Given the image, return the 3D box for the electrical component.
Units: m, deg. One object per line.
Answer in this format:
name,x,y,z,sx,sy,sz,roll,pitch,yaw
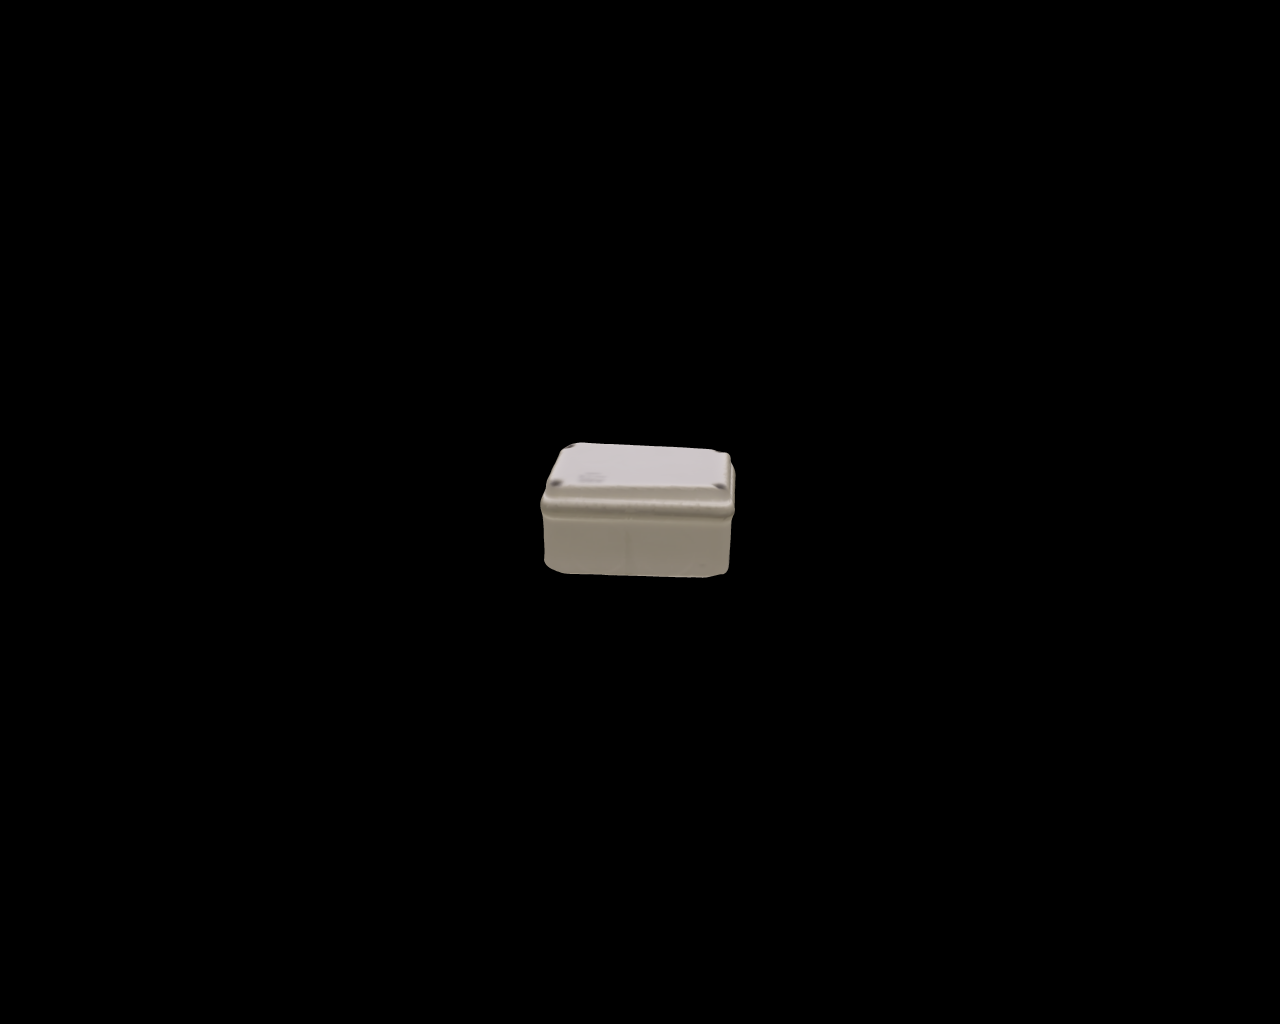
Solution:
electrical component,0.001,-0.003,0.650,0.113,0.057,0.078,2,24,5
